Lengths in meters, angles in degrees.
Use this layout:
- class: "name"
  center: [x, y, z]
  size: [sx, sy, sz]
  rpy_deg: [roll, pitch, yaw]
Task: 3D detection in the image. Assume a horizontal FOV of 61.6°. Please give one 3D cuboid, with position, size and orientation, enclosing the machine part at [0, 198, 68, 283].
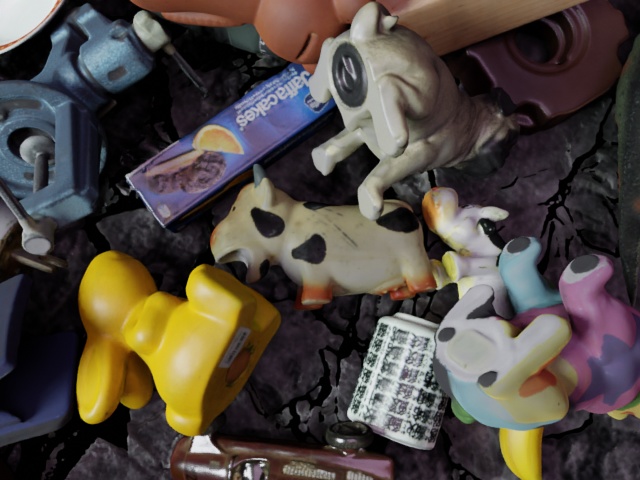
- class: "machine part"
  center: [-0.342, -0.019, 0.477]
  size: [0.243, 0.079, 0.079]
  rpy_deg: [20, 82, 0]

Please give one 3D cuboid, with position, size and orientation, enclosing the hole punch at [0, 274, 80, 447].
- class: "hole punch"
  center: [-0.269, 0.101, 0.431]
  size: [0.116, 0.092, 0.142]
  rpy_deg: [-17, 41, -9]

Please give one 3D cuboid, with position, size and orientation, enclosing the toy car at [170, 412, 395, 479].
- class: "toy car"
  center: [-0.038, 0.197, 0.454]
  size: [0.202, 0.053, 0.089]
  rpy_deg: [-1, 87, 21]

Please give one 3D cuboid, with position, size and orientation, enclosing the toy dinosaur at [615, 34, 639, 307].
- class: "toy dinosaur"
  center: [0.339, -0.153, 0.490]
  size: [0.192, 0.131, 0.405]
  rpy_deg: [37, 75, -17]

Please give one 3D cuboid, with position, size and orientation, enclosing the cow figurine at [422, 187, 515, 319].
- class: "cow figurine"
  center: [0.156, 0.025, 0.508]
  size: [0.098, 0.068, 0.167]
  rpy_deg: [-13, 89, -12]

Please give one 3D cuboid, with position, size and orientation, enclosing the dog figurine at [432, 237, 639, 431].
- class: "dog figurine"
  center: [0.215, 0.114, 0.440]
  size: [0.191, 0.108, 0.219]
  rpy_deg: [-47, 109, -12]

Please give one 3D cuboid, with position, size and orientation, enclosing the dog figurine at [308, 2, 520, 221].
- class: "dog figurine"
  center: [0.100, -0.122, 0.458]
  size: [0.190, 0.172, 0.121]
  rpy_deg: [-22, 59, -23]

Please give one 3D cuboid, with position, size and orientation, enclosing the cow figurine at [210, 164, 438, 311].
- class: "cow figurine"
  center: [-0.001, -0.001, 0.491]
  size: [0.195, 0.085, 0.127]
  rpy_deg: [-3, 73, -10]

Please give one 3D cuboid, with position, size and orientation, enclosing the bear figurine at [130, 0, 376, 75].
- class: "bear figurine"
  center: [-0.057, -0.222, 0.434]
  size: [0.196, 0.120, 0.132]
  rpy_deg: [10, 71, -14]

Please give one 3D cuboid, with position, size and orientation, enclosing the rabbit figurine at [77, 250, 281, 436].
- class: "rabbit figurine"
  center: [-0.143, 0.081, 0.476]
  size: [0.173, 0.122, 0.162]
  rpy_deg: [30, 92, 14]

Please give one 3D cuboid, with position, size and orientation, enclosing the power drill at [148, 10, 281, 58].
- class: "power drill"
  center: [-0.061, -0.287, 0.533]
  size: [0.232, 0.086, 0.207]
  rpy_deg: [11, 90, 0]

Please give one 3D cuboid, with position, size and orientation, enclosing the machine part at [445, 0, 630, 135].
- class: "machine part"
  center: [0.220, -0.199, 0.547]
  size: [0.179, 0.056, 0.179]
  rpy_deg: [0, 84, -3]

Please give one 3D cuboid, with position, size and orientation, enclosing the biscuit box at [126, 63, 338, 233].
- class: "biscuit box"
  center: [-0.078, -0.089, 0.510]
  size: [0.203, 0.063, 0.059]
  rpy_deg: [-37, 88, -7]

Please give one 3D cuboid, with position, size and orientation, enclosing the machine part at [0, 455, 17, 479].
- class: "machine part"
  center: [-0.357, 0.263, 0.438]
  size: [0.201, 0.087, 0.201]
  rpy_deg: [-35, 86, -8]

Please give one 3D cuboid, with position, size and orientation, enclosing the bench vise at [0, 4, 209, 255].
- class: "bench vise"
  center: [-0.210, -0.091, 0.450]
  size: [0.224, 0.128, 0.241]
  rpy_deg: [-22, 50, 1]
